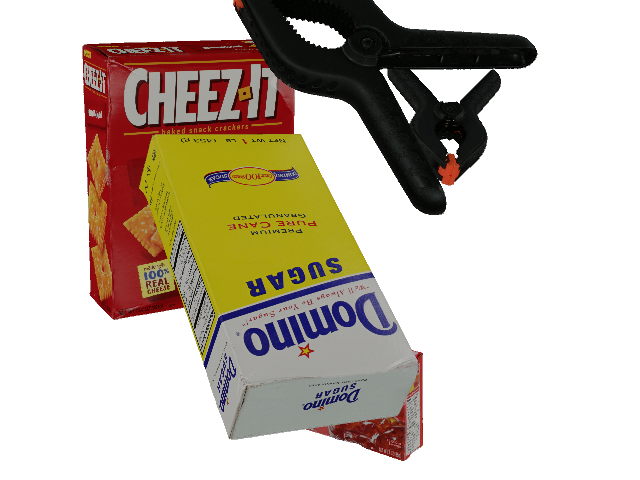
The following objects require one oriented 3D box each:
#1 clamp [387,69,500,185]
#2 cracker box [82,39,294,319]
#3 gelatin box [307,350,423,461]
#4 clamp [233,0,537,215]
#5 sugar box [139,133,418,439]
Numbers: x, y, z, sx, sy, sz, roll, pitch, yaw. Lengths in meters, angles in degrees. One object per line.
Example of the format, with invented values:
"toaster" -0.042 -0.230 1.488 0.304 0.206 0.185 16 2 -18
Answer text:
"clamp" 0.119 -0.128 1.088 0.120 0.039 0.171 8 45 7
"cracker box" -0.106 -0.053 0.882 0.163 0.214 0.072 -7 21 -28
"gelatin box" 0.028 0.107 0.751 0.089 0.073 0.030 12 23 34
"clamp" 0.029 -0.114 0.721 0.210 0.164 0.036 24 -31 3
"sugar box" -0.026 0.015 0.550 0.093 0.048 0.176 -4 44 -26
